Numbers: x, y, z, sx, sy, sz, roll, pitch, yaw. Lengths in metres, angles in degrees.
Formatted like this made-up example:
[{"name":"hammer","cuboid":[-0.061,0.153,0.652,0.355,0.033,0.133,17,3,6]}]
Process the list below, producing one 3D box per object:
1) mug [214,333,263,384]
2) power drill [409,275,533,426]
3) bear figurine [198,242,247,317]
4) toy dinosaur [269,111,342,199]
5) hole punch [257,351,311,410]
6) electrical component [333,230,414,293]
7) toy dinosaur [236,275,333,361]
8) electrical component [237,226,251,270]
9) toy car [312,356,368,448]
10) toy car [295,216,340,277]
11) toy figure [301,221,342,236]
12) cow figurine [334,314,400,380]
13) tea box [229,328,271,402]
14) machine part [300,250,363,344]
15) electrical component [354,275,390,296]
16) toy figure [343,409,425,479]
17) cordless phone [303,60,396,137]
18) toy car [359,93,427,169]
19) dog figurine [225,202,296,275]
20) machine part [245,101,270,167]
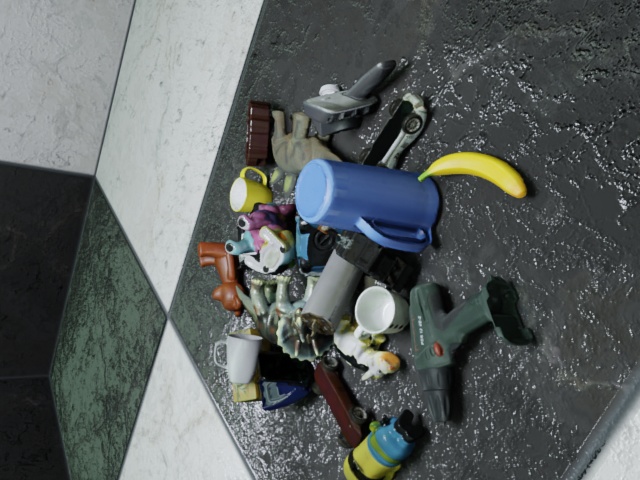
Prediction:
[{"name":"mug","cuboid":[-0.188,0.273,1.233,0.081,0.109,0.107,175,99,-70]},{"name":"power drill","cuboid":[0.232,0.163,0.861,0.207,0.086,0.232,-43,49,50]},{"name":"bear figurine","cuboid":[-0.270,0.111,1.487,0.120,0.132,0.196,113,155,-68]},{"name":"toy dinosaur","cuboid":[-0.028,-0.190,1.236,0.472,0.105,0.198,31,117,60]},{"name":"hole punch","cuboid":[-0.082,0.312,1.197,0.142,0.116,0.092,-118,32,-69]},{"name":"electrical component","cuboid":[0.104,0.041,0.992,0.058,0.134,0.115,-57,38,0]},{"name":"toy dinosaur","cuboid":[-0.090,0.180,1.250,0.405,0.131,0.192,-14,73,57]},{"name":"electrical component","cuboid":[-0.197,0.017,1.462,0.075,0.047,0.119,-36,57,43]},{"name":"toy car","cuboid":[0.042,0.327,1.095,0.202,0.053,0.089,53,130,48]},{"name":"toy car","cuboid":[-0.002,-0.004,1.180,0.103,0.109,0.161,-124,38,-70]},{"name":"toy figure","cuboid":[0.032,-0.040,1.082,0.058,0.154,0.064,15,96,56]},{"name":"cow figurine","cuboid":[0.085,0.221,1.043,0.168,0.068,0.098,45,125,50]},{"name":"tea box","cuboid":[-0.167,0.309,1.324,0.068,0.098,0.169,-18,70,22]},{"name":"machine part","cuboid":[0.029,0.098,1.065,0.079,0.079,0.243,-17,38,51]},{"name":"electrical component","cuboid":[0.102,0.100,1.078,0.094,0.021,0.063,19,100,53]},{"name":"toy figure","cuboid":[0.109,0.378,0.969,0.180,0.089,0.082,-56,40,35]},{"name":"cordless phone","cuboid":[0.064,-0.292,1.074,0.184,0.146,0.088,-34,79,59]},{"name":"toy car","cuboid":[0.140,-0.190,1.047,0.201,0.056,0.074,-57,38,28]},{"name":"dog figurine","cuboid":[-0.105,-0.017,1.255,0.192,0.219,0.108,31,116,14]},{"name":"machine part","cuboid":[-0.163,-0.276,1.407,0.179,0.056,0.179,-176,90,-79]}]
